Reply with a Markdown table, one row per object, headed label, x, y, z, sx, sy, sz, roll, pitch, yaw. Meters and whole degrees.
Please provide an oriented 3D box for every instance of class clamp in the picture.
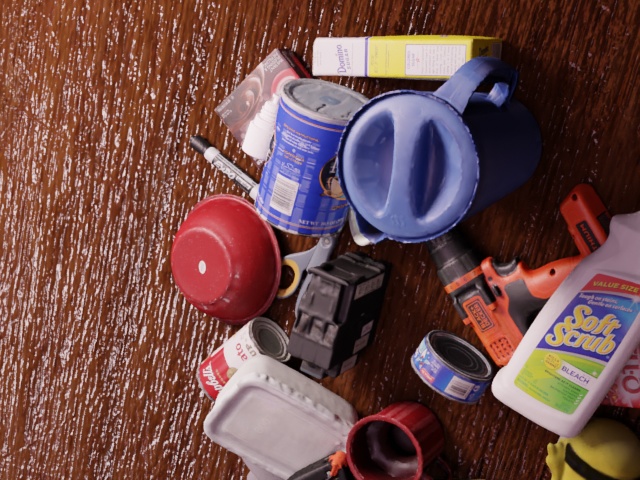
| label | x | y | z | sx | sy | sz | roll | pitch | yaw |
| --- | --- | --- | --- | --- | --- | --- | --- | --- | --- |
| clamp | -0.021 | 0.329 | 1.246 | 0.164 | 0.036 | 0.210 | 17 | 116 | 8 |

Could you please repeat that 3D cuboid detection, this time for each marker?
| label | x | y | z | sx | sy | sz | roll | pitch | yaw |
| --- | --- | --- | --- | --- | --- | --- | --- | --- | --- |
| marker | -0.110 | -0.086 | 1.274 | 0.121 | 0.020 | 0.020 | 39 | 116 | 16 |

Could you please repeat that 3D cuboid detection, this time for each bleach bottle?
| label | x | y | z | sx | sy | sz | roll | pitch | yaw |
| --- | --- | --- | --- | --- | --- | --- | --- | --- | --- |
| bleach bottle | 0.261 | 0.064 | 1.014 | 0.103 | 0.068 | 0.251 | 30 | 117 | 16 |

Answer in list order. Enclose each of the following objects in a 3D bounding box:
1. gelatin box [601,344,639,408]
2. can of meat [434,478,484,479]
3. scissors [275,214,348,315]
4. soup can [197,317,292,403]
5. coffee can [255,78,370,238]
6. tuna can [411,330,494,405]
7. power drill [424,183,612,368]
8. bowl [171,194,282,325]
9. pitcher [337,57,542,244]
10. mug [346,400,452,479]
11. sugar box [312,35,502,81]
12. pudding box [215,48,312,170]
| label | x | y | z | sx | sy | sz | roll | pitch | yaw |
| --- | --- | --- | --- | --- | --- | --- | --- | --- | --- |
| gelatin box | 0.307 | 0.123 | 1.080 | 0.073 | 0.030 | 0.089 | 2 | 101 | 28 |
| can of meat | 0.139 | 0.301 | 1.176 | 0.102 | 0.083 | 0.057 | -4 | 98 | 29 |
| scissors | -0.008 | 0.002 | 1.237 | 0.096 | 0.016 | 0.202 | 20 | 108 | 24 |
| soup can | -0.090 | 0.147 | 1.282 | 0.102 | 0.068 | 0.068 | -41 | 80 | 28 |
| coffee can | -0.006 | -0.088 | 1.143 | 0.103 | 0.102 | 0.140 | 28 | 120 | 21 |
| tuna can | 0.143 | 0.135 | 1.141 | 0.086 | 0.086 | 0.034 | 37 | 113 | 18 |
| power drill | 0.212 | 0.019 | 1.098 | 0.188 | 0.057 | 0.184 | -34 | 87 | 32 |
| bowl | -0.125 | 0.027 | 1.274 | 0.162 | 0.055 | 0.162 | 7 | 102 | 34 |
| pitcher | 0.132 | -0.089 | 1.010 | 0.149 | 0.242 | 0.145 | -10 | 95 | 30 |
| mug | 0.097 | 0.235 | 1.187 | 0.117 | 0.081 | 0.093 | 33 | 114 | 20 |
| sugar box | 0.090 | -0.189 | 1.101 | 0.176 | 0.093 | 0.048 | 8 | 103 | 27 |
| pudding box | -0.052 | -0.150 | 1.217 | 0.114 | 0.039 | 0.090 | -41 | 81 | 29 |
